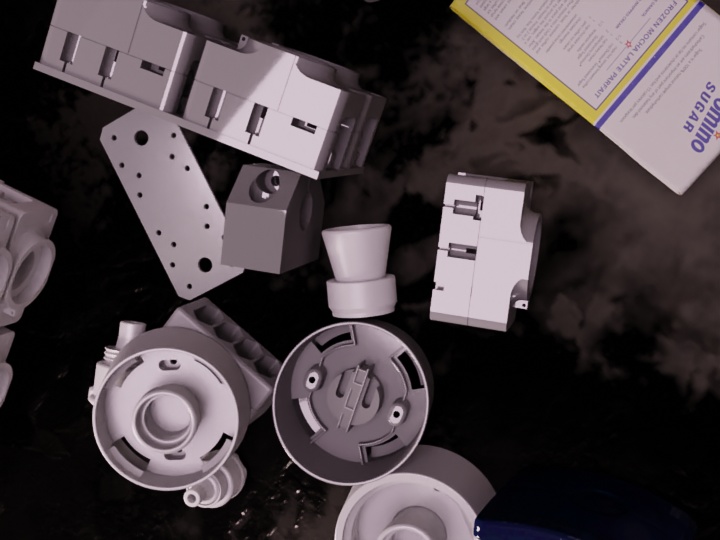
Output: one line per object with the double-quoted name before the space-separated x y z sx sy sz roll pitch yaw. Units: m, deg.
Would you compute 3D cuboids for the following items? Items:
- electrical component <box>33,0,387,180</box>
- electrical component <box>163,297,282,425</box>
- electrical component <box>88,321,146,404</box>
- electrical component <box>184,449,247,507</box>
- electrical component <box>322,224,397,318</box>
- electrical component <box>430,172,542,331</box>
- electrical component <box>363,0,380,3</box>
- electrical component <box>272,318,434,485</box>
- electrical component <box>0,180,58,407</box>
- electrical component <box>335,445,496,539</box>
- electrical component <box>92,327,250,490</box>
"electrical component" -0.086 -0.119 0.663 0.186 0.105 0.060 22 102 11
"electrical component" -0.103 0.075 0.722 0.083 0.047 0.075 40 105 6
"electrical component" -0.159 0.066 0.738 0.048 0.048 0.062 8 92 13
"electrical component" -0.101 0.143 0.722 0.035 0.061 0.035 2 98 14
"electrical component" 0.000 0.000 0.687 0.045 0.045 0.055 -3 96 15
"electrical component" 0.080 -0.012 0.662 0.056 0.050 0.089 9 98 14
"electrical component" 0.021 -0.202 0.648 0.096 0.061 0.061 -12 94 15
"electrical component" -0.002 0.080 0.687 0.099 0.064 0.099 2 97 14
"electrical component" -0.279 0.038 0.732 0.060 0.105 0.186 25 103 10
"electrical component" 0.036 0.173 0.691 0.108 0.060 0.108 2 97 14
"electrical component" -0.120 0.088 0.681 0.099 0.064 0.099 0 97 0
